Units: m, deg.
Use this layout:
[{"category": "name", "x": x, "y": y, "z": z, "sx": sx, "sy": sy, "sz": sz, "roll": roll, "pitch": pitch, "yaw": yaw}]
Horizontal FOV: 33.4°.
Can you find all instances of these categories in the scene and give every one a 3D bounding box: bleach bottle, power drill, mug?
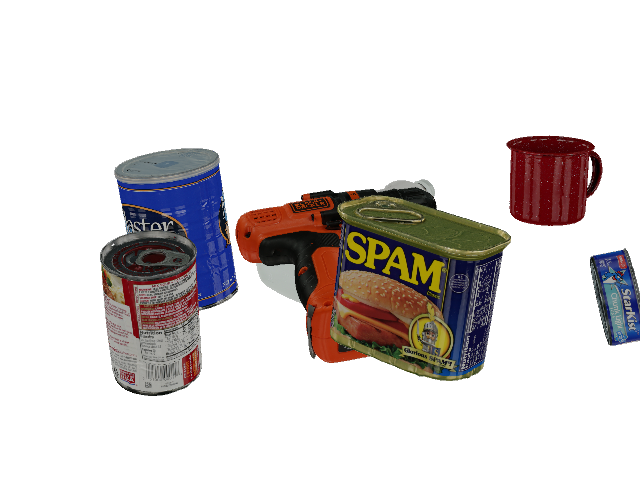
[{"category": "bleach bottle", "x": 0.044, "y": -0.013, "z": 1.249, "sx": 0.103, "sy": 0.068, "sz": 0.250, "roll": 24, "pitch": 40, "yaw": 32}, {"category": "power drill", "x": 0.035, "y": 0.019, "z": 0.893, "sx": 0.184, "sy": 0.057, "sz": 0.188, "roll": -11, "pitch": 32, "yaw": -12}, {"category": "mug", "x": 0.258, "y": -0.067, "z": 1.164, "sx": 0.117, "sy": 0.081, "sz": 0.093, "roll": -10, "pitch": 20, "yaw": -27}]

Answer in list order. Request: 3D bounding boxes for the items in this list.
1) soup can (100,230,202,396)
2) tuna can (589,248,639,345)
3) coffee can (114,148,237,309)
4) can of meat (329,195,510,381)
[{"category": "soup can", "x": -0.121, "y": 0.053, "z": 0.775, "sx": 0.068, "sy": 0.102, "sz": 0.068, "roll": 0, "pitch": 28, "yaw": 0}, {"category": "tuna can", "x": 0.272, "y": 0.052, "z": 0.977, "sx": 0.034, "sy": 0.086, "sz": 0.086, "roll": -12, "pitch": -2, "yaw": 11}, {"category": "coffee can", "x": -0.142, "y": -0.011, "z": 1.060, "sx": 0.103, "sy": 0.140, "sz": 0.103, "roll": -6, "pitch": 19, "yaw": 2}, {"category": "can of meat", "x": 0.055, "y": 0.028, "z": 0.635, "sx": 0.102, "sy": 0.084, "sz": 0.057, "roll": 20, "pitch": 23, "yaw": 35}]
